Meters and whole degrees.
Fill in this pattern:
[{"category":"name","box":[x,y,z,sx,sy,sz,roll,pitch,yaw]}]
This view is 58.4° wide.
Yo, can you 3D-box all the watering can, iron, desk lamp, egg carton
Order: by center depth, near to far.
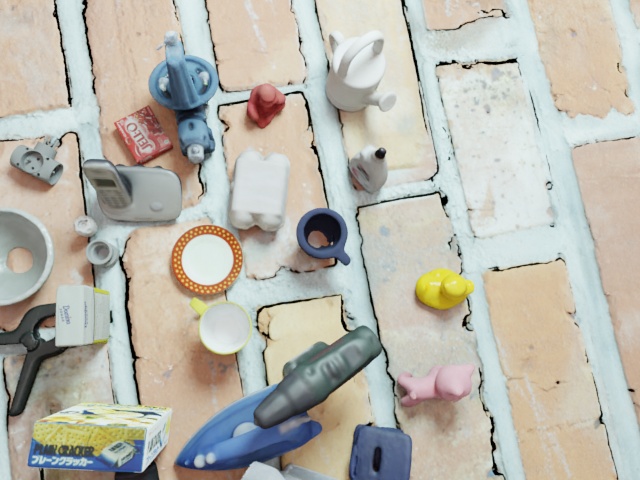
[{"category":"desk lamp","box":[-0.041,0.426,0.908,0.203,0.213,0.118,18,80,-3]},{"category":"iron","box":[-0.126,0.332,0.950,0.258,0.141,0.118,-22,84,-9]},{"category":"watering can","box":[0.075,-0.312,1.043,0.173,0.194,0.101,33,80,0]},{"category":"egg carton","box":[-0.112,-0.090,1.053,0.107,0.069,0.150,5,81,-5]}]

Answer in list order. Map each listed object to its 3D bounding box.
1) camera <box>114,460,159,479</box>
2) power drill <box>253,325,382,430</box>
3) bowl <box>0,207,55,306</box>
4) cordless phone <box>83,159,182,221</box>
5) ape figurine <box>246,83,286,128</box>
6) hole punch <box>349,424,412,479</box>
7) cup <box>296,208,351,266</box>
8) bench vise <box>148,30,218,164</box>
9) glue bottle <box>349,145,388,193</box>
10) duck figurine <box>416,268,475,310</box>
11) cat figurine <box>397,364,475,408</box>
[{"category":"camera","box":[-0.279,0.429,0.940,0.143,0.100,0.137,-12,83,-7]},{"category":"power drill","box":[-0.009,0.224,0.945,0.230,0.208,0.075,-34,86,-10]},{"category":"bowl","box":[-0.533,0.032,0.987,0.167,0.074,0.167,1,81,-6]},{"category":"cordless phone","box":[-0.315,-0.092,0.973,0.147,0.185,0.094,-2,81,-6]},{"category":"ape figurine","box":[-0.101,-0.262,1.068,0.078,0.092,0.076,-10,82,-7]},{"category":"hole punch","box":[0.103,0.381,0.992,0.101,0.091,0.109,8,81,-4]},{"category":"cup","box":[0.010,0.004,1.038,0.092,0.095,0.118,-42,87,-10]},{"category":"bench vise","box":[-0.221,-0.249,0.989,0.121,0.219,0.207,-28,85,-9]},{"category":"glue bottle","box":[0.095,-0.137,1.029,0.037,0.173,0.078,-41,87,-10]},{"category":"duck figurine","box":[0.233,0.088,1.053,0.104,0.086,0.077,1,81,-6]},{"category":"cat figurine","box":[0.210,0.258,1.009,0.128,0.117,0.067,-14,83,-8]}]
